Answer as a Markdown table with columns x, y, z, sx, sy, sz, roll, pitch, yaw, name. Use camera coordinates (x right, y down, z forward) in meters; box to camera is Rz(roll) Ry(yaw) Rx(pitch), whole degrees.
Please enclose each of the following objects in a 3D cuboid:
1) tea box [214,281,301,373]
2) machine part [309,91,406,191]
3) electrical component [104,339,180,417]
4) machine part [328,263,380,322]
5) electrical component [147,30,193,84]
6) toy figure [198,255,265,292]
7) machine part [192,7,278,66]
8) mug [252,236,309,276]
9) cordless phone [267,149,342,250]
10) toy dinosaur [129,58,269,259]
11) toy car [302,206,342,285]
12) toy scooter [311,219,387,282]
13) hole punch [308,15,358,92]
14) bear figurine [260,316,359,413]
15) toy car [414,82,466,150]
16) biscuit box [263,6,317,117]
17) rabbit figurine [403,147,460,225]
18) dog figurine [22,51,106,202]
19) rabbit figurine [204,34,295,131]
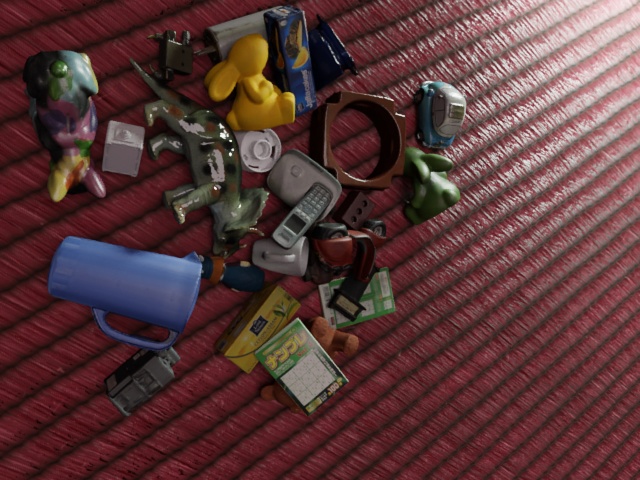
| x | y | z | sx | sy | sz | roll | pitch | yaw | name |
| --- | --- | --- | --- | --- | --- | --- | --- | --- | --- |
| -0.126 | 0.170 | 1.074 | 0.068 | 0.098 | 0.169 | 44 | 76 | -19 | tea box |
| 0.081 | -0.209 | 1.165 | 0.201 | 0.087 | 0.201 | 2 | 92 | -24 | machine part |
| -0.321 | 0.243 | 0.978 | 0.134 | 0.115 | 0.058 | -40 | 109 | -16 | electrical component |
| 0.080 | 0.105 | 1.184 | 0.084 | 0.039 | 0.139 | 32 | 78 | -11 | machine part |
| -0.284 | -0.349 | 1.020 | 0.078 | 0.045 | 0.102 | -9 | 99 | -52 | electrical component |
| -0.188 | 0.066 | 1.066 | 0.154 | 0.058 | 0.064 | 16 | 80 | -19 | toy figure |
| -0.139 | -0.403 | 1.064 | 0.243 | 0.079 | 0.079 | -28 | 102 | -21 | machine part |
| -0.084 | 0.032 | 1.079 | 0.107 | 0.109 | 0.080 | 4 | 102 | 12 | mug |
| -0.059 | -0.076 | 1.069 | 0.146 | 0.088 | 0.184 | 38 | 63 | 2 | cordless phone |
| -0.215 | -0.157 | 1.010 | 0.192 | 0.131 | 0.404 | -16 | 97 | -26 | toy dinosaur |
| -0.002 | -0.003 | 1.152 | 0.089 | 0.053 | 0.202 | -6 | 95 | -21 | toy car |
| 0.062 | 0.029 | 1.121 | 0.184 | 0.075 | 0.135 | -6 | 104 | -31 | toy scooter |
| -0.002 | -0.375 | 1.111 | 0.092 | 0.116 | 0.142 | -38 | 105 | -11 | hole punch |
| -0.028 | 0.261 | 1.107 | 0.120 | 0.132 | 0.196 | 35 | 71 | -19 | bear figurine |
| 0.285 | -0.295 | 1.247 | 0.109 | 0.103 | 0.161 | 4 | 88 | -24 | toy car |
| -0.055 | -0.349 | 1.064 | 0.059 | 0.063 | 0.202 | -28 | 132 | -19 | biscuit box |
| 0.229 | -0.135 | 1.213 | 0.121 | 0.159 | 0.170 | -35 | 90 | -10 | rabbit figurine |
| -0.418 | -0.176 | 0.895 | 0.108 | 0.191 | 0.219 | -10 | 80 | -30 | dog figurine |
| -0.138 | -0.303 | 1.030 | 0.162 | 0.122 | 0.173 | -10 | 125 | -11 | rabbit figurine |
